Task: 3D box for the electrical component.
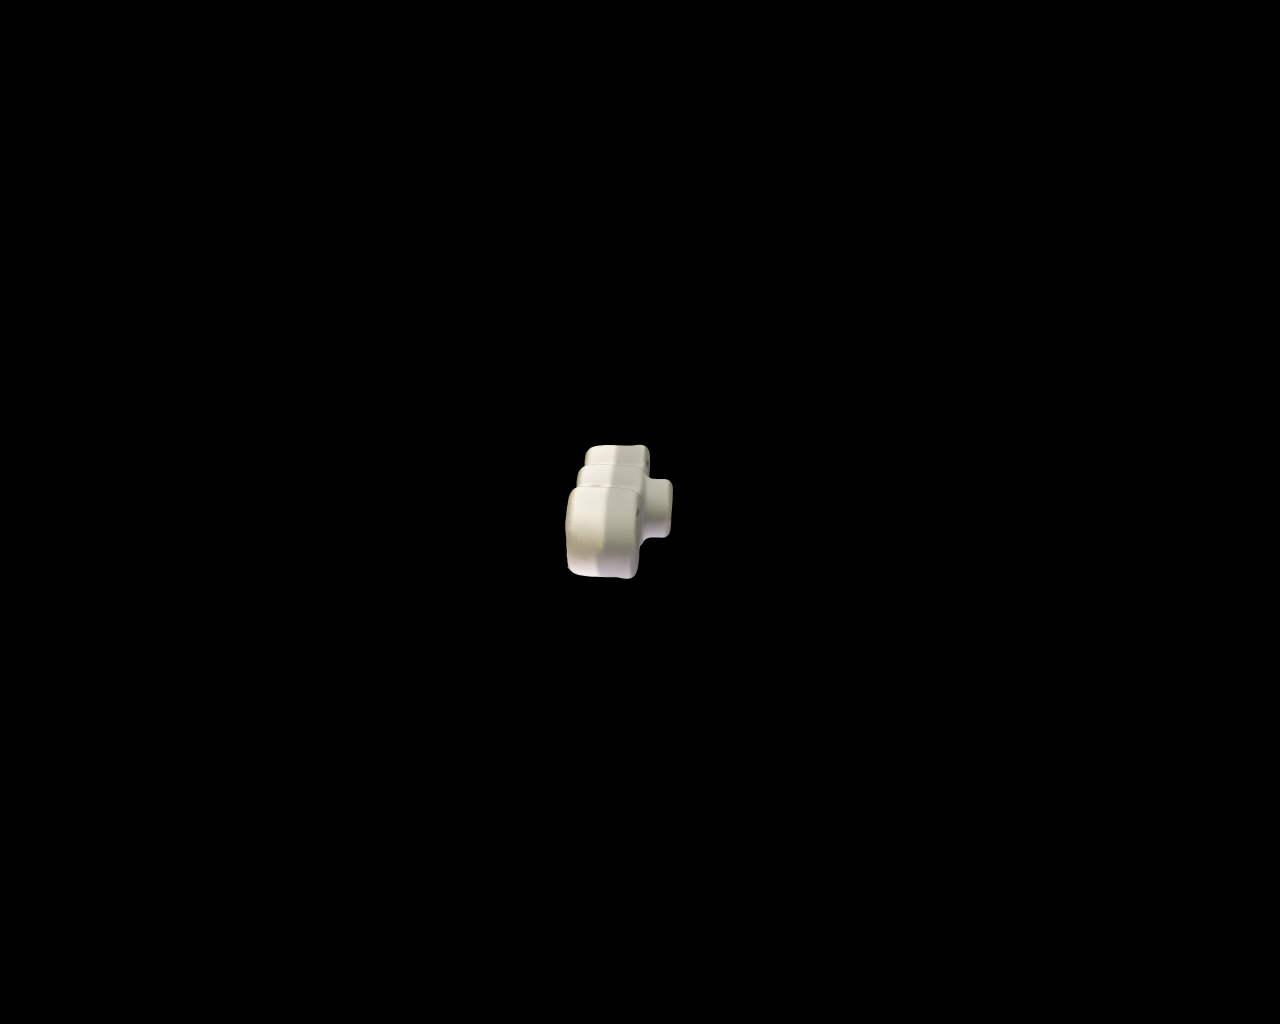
[{"bbox_3d":[0.001,-0.003,0.650,0.074,0.052,0.138,1,20,3],"label":"electrical component"}]
